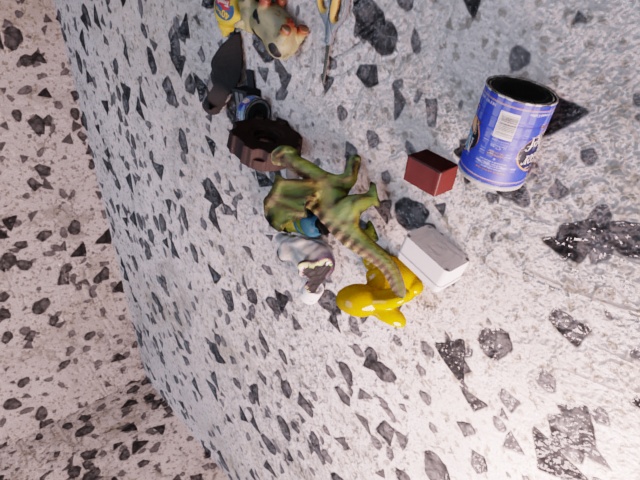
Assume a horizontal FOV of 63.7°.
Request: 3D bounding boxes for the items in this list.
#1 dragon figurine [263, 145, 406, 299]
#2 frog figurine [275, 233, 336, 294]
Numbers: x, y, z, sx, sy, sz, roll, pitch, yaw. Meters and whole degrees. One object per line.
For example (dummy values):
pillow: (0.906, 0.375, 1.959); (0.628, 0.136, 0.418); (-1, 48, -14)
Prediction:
dragon figurine: (0.003, -0.052, 1.031); (0.243, 0.419, 0.119); (-5, -37, -22)
frog figurine: (-0.036, 0.032, 1.282); (0.135, 0.122, 0.163); (42, 10, -46)
